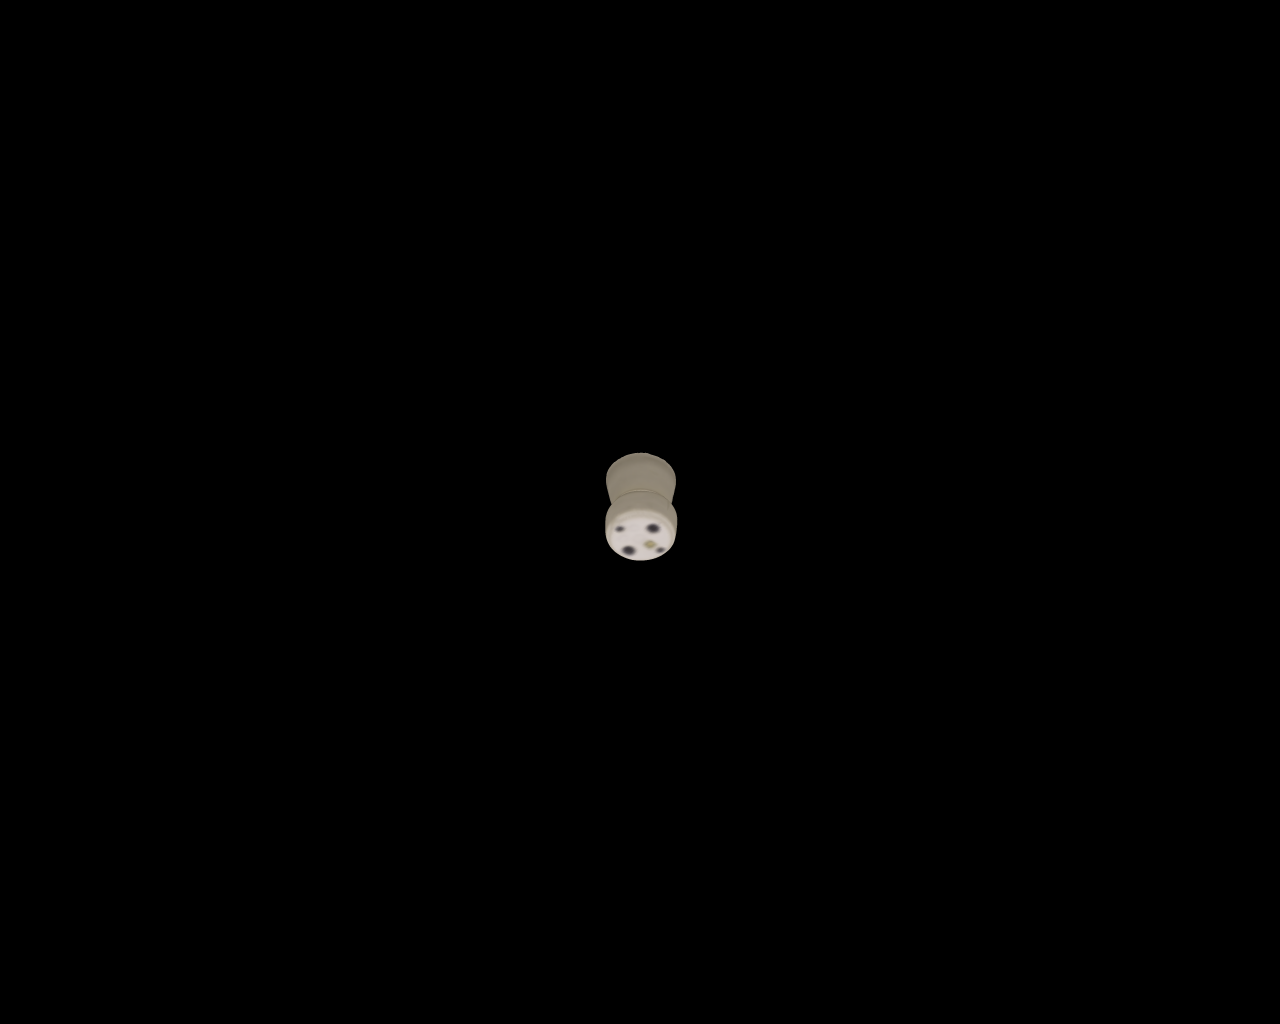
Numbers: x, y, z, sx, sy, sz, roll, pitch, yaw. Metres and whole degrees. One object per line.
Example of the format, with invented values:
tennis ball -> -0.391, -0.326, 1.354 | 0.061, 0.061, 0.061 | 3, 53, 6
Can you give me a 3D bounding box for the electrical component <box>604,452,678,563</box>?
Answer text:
electrical component -> 0.001, -0.003, 0.650 | 0.045, 0.044, 0.055 | 0, 43, 0
